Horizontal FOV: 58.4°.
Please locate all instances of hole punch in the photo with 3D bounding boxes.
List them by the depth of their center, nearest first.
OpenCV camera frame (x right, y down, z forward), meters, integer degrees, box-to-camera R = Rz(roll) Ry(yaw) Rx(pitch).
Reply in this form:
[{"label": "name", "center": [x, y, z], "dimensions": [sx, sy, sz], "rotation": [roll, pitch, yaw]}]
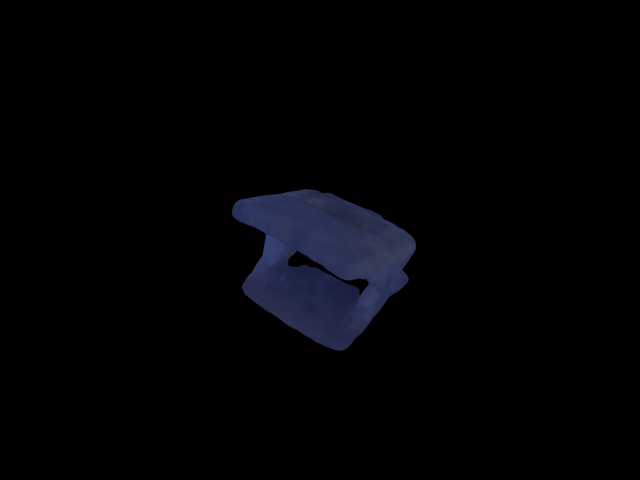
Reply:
[{"label": "hole punch", "center": [0.004, 0.001, 0.400], "dimensions": [0.108, 0.091, 0.101], "rotation": [27, 49, 27]}]
